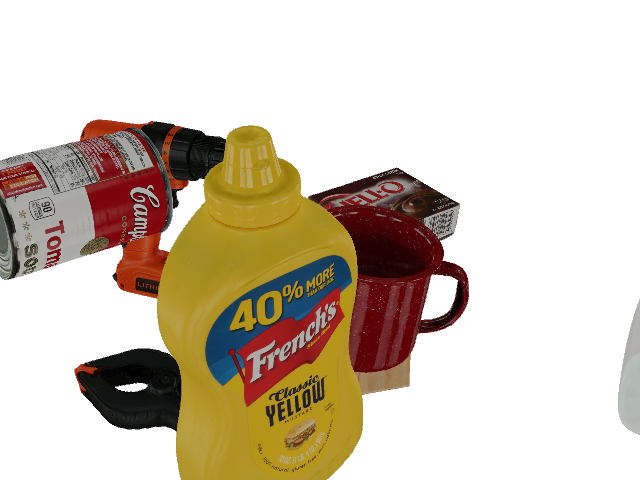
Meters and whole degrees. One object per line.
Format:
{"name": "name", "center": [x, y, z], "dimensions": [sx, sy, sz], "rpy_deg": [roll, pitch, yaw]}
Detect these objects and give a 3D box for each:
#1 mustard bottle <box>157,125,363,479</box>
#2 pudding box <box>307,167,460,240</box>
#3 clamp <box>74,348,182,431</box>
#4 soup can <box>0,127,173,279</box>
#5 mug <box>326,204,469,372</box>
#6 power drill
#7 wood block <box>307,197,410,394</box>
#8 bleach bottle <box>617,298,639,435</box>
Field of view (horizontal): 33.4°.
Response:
{"name": "mustard bottle", "center": [-0.026, 0.035, 0.488], "dimensions": [0.096, 0.192, 0.058], "rpy_deg": [-23, 39, -27]}
{"name": "pudding box", "center": [0.057, -0.023, 0.986], "dimensions": [0.113, 0.039, 0.090], "rpy_deg": [-18, 37, -34]}
{"name": "clamp", "center": [-0.118, 0.122, 0.892], "dimensions": [0.172, 0.039, 0.120], "rpy_deg": [15, 37, 19]}
{"name": "soup can", "center": [-0.148, -0.023, 0.634], "dimensions": [0.102, 0.068, 0.069], "rpy_deg": [-19, 11, -32]}
{"name": "mug", "center": [0.042, 0.035, 0.720], "dimensions": [0.117, 0.081, 0.093], "rpy_deg": [4, 32, -7]}
{"name": "power drill", "center": [-0.150, -0.029, 1.085], "dimensions": [0.185, 0.188, 0.057], "rpy_deg": [11, 30, 22]}
{"name": "wood block", "center": [0.042, 0.057, 1.183], "dimensions": [0.090, 0.206, 0.091], "rpy_deg": [-5, 12, -33]}
{"name": "bleach bottle", "center": [0.275, 0.062, 0.756], "dimensions": [0.103, 0.068, 0.250], "rpy_deg": [11, 22, 20]}
